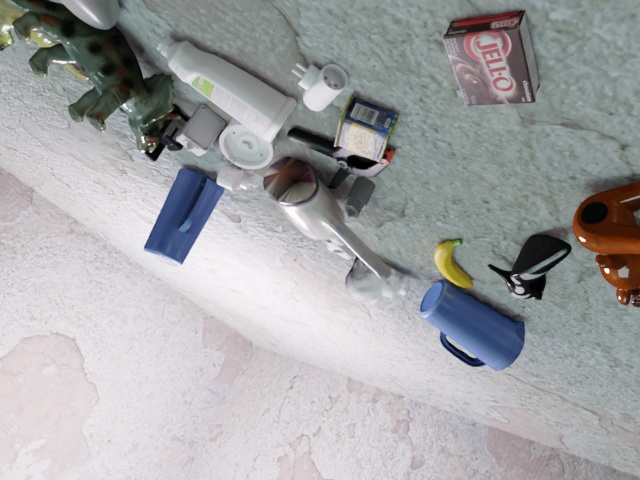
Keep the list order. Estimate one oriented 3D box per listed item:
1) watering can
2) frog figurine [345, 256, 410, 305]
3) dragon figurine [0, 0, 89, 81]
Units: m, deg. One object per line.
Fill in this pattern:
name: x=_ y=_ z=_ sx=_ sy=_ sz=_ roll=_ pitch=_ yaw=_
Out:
watering can: x=0.003 y=-0.054 z=1.079 sx=0.352 sy=0.104 sz=0.220 roll=37 pitch=171 yaw=45
frog figurine: x=0.151 y=0.119 z=1.347 sx=0.161 sy=0.125 sz=0.134 roll=28 pitch=141 yaw=28
dragon figurine: x=-0.555 y=-0.454 z=0.913 sx=0.241 sy=0.124 sz=0.405 roll=-12 pitch=146 yaw=45
